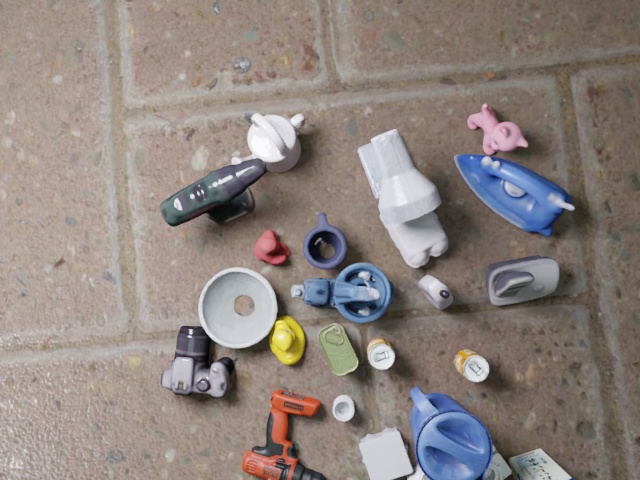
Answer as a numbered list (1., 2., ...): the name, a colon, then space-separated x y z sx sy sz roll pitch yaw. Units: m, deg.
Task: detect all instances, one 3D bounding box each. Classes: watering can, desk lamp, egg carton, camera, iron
1. watering can: -0.102 -0.199 1.177 0.101 0.194 0.173 28 88 5
2. desk lamp: 0.150 -0.128 1.150 0.118 0.213 0.203 -22 85 2
3. egg carton: 0.201 -0.023 1.212 0.107 0.069 0.150 -31 85 1
4. camera: -0.255 0.253 1.201 0.143 0.101 0.137 5 86 3
5. iron: 0.395 -0.116 1.172 0.258 0.141 0.119 32 88 5

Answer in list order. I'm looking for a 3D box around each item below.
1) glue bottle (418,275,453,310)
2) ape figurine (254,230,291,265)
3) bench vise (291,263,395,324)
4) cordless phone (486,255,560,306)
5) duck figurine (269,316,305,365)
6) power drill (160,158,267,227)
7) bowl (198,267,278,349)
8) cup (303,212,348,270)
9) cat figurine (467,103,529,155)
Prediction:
1. glue bottle: 0.238 0.106 1.149 0.037 0.173 0.078 -42 85 0
2. ape figurine: -0.106 0.016 1.214 0.076 0.092 0.078 -6 86 3
3. bench vise: 0.049 0.116 1.135 0.207 0.220 0.121 -17 85 2
4. cordless phone: 0.414 0.079 1.136 0.147 0.185 0.094 -15 85 2
5. duck figurine: -0.072 0.213 1.201 0.077 0.086 0.104 -13 85 2
6. power drill: -0.201 -0.092 1.168 0.229 0.208 0.075 -26 85 1
7. bowl: -0.168 0.143 1.217 0.167 0.075 0.167 0 86 3
8. cup: 0.011 0.004 1.207 0.091 0.095 0.118 -7 86 3
9. cat figurine: 0.372 -0.230 1.193 0.067 0.118 0.128 -33 85 1
